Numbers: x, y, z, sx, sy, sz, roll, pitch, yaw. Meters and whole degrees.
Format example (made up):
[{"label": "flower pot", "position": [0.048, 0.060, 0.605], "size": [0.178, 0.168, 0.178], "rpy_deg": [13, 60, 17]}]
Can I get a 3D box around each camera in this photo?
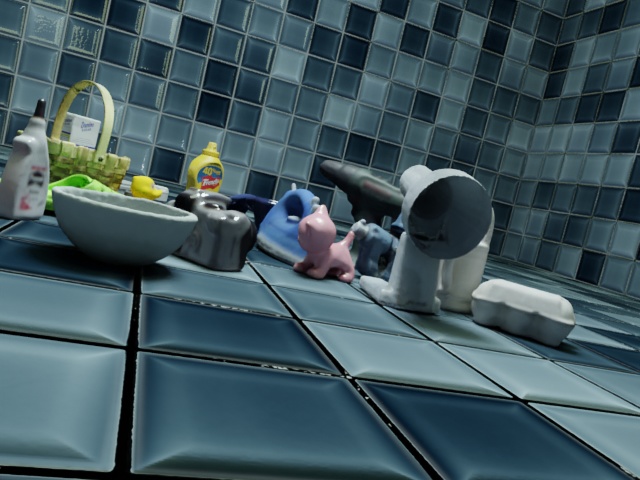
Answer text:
[{"label": "camera", "position": [-0.147, -0.018, 0.856], "size": [0.142, 0.101, 0.137], "rpy_deg": [17, 6, 37]}]

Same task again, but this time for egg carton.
[{"label": "egg carton", "position": [0.306, 0.107, 0.866], "size": [0.150, 0.069, 0.107], "rpy_deg": [16, 5, 23]}]

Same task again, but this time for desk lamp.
[{"label": "desk lamp", "position": [0.146, -0.004, 0.840], "size": [0.118, 0.213, 0.203], "rpy_deg": [12, 5, -14]}]

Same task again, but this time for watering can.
[{"label": "watering can", "position": [0.229, 0.016, 0.962], "size": [0.101, 0.194, 0.173], "rpy_deg": [13, 5, -4]}]

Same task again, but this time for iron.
[{"label": "iron", "position": [-0.035, -0.032, 1.085], "size": [0.119, 0.141, 0.257], "rpy_deg": [12, 5, -21]}]

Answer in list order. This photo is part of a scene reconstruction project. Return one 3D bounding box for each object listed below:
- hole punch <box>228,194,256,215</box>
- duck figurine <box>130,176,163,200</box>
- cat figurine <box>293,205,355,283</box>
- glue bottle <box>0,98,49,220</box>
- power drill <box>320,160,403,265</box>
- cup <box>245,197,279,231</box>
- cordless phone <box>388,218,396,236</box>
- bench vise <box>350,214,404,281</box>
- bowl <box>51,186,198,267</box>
[{"label": "hole punch", "position": [-0.216, -0.076, 1.395], "size": [0.100, 0.091, 0.109], "rpy_deg": [16, 5, 23]}, {"label": "duck figurine", "position": [-0.358, -0.084, 1.124], "size": [0.105, 0.086, 0.077], "rpy_deg": [10, 6, -35]}, {"label": "cat figurine", "position": [0.009, 0.003, 0.943], "size": [0.128, 0.118, 0.067], "rpy_deg": [9, 6, -41]}, {"label": "glue bottle", "position": [-0.412, -0.116, 0.814], "size": [0.037, 0.173, 0.078], "rpy_deg": [14, 5, 4]}, {"label": "power drill", "position": [0.081, -0.048, 1.204], "size": [0.229, 0.208, 0.076], "rpy_deg": [15, 5, 22]}, {"label": "cup", "position": [-0.121, -0.043, 1.258], "size": [0.117, 0.095, 0.092], "rpy_deg": [15, 5, 21]}, {"label": "cordless phone", "position": [0.161, -0.024, 1.291], "size": [0.094, 0.185, 0.147], "rpy_deg": [11, 5, -23]}, {"label": "bench vise", "position": [0.167, -0.022, 1.066], "size": [0.208, 0.220, 0.121], "rpy_deg": [9, 6, -42]}, {"label": "bowl", "position": [-0.235, -0.011, 0.681], "size": [0.167, 0.075, 0.167], "rpy_deg": [13, 5, -1]}]
